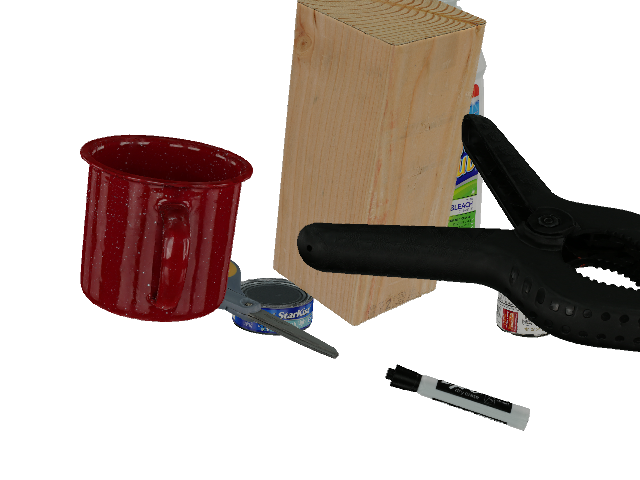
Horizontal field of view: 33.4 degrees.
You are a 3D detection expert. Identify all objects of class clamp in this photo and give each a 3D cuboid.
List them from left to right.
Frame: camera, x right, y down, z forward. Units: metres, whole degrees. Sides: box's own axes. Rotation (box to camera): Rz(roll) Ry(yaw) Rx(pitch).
[{"bbox_3d":[0.104,0.007,0.543,0.164,0.036,0.210,-30,46,-32],"label":"clamp"}]

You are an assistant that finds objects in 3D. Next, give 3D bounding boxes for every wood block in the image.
[{"bbox_3d":[0.036,-0.059,0.732,0.090,0.206,0.091,-21,41,-37],"label":"wood block"}]

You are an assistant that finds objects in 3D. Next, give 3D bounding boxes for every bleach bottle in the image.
[{"bbox_3d":[0.100,-0.092,0.969,0.102,0.251,0.068,-12,24,-28],"label":"bleach bottle"}]

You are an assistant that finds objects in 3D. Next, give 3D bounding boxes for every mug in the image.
[{"bbox_3d":[-0.085,-0.003,0.576,0.093,0.081,0.117,3,19,-18],"label":"mug"}]

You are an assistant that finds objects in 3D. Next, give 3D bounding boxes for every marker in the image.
[{"bbox_3d":[0.113,0.129,0.883,0.121,0.020,0.020,18,2,6],"label":"marker"}]

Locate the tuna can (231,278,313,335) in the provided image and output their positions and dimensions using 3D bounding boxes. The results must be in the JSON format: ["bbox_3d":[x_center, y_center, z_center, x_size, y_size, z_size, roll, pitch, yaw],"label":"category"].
[{"bbox_3d":[-0.050,0.068,1.110,0.086,0.034,0.086,3,17,-1],"label":"tuna can"}]

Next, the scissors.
[{"bbox_3d":[-0.058,0.049,0.900,0.202,0.016,0.096,16,26,21],"label":"scissors"}]

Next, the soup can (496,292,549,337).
[{"bbox_3d":[0.239,0.053,1.228,0.068,0.102,0.068,1,17,-1],"label":"soup can"}]
